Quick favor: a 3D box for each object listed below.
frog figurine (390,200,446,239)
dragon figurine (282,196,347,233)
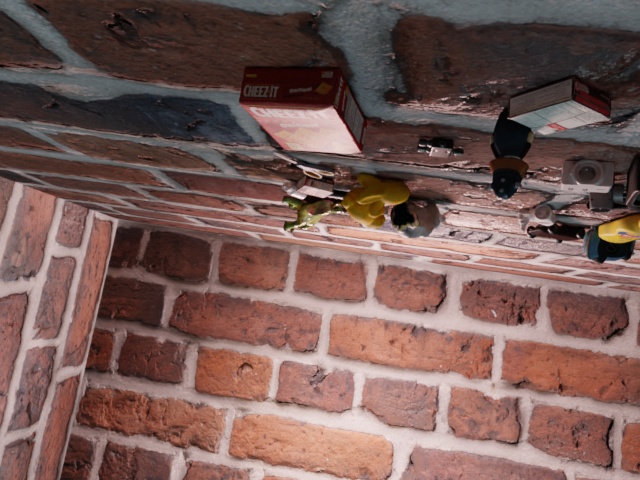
[{"bbox_3d":[0.296,-0.065,1.562,0.159,0.121,0.139,5,-150,-44],"label":"frog figurine"},{"bbox_3d":[0.005,-0.091,1.806,0.242,0.122,0.410,-2,179,14],"label":"dragon figurine"}]
